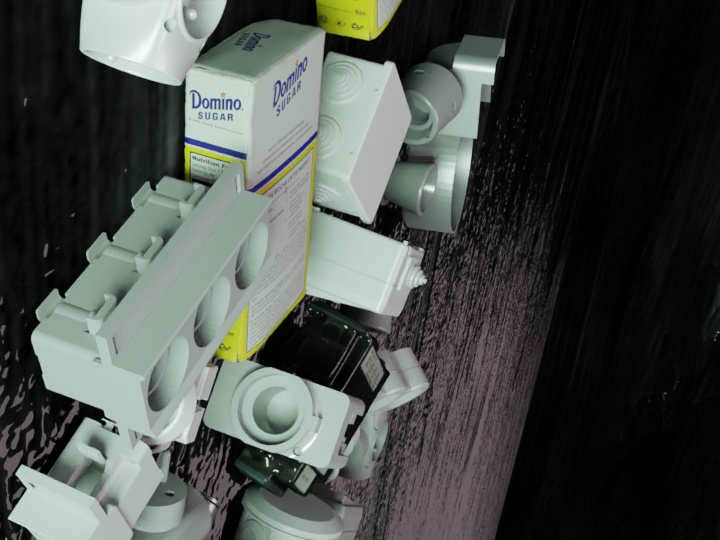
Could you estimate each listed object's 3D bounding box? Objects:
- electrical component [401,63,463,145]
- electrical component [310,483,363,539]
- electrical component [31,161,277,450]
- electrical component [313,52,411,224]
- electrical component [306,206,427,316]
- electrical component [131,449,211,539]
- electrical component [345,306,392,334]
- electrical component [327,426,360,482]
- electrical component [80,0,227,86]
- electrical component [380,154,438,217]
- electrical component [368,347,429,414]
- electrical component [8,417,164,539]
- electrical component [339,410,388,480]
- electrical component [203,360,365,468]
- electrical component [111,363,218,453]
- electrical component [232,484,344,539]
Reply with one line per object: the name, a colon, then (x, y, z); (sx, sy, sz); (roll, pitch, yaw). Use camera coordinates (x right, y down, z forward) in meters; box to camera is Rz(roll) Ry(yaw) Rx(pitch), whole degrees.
electrical component: (0.050, -0.135, 0.880); (0.047, 0.055, 0.055); (-51, 154, -45)
electrical component: (-0.040, 0.215, 0.927); (0.096, 0.062, 0.061); (47, 61, -72)
electrical component: (-0.095, 0.011, 0.511); (0.078, 0.063, 0.121); (91, 22, -46)
electrical component: (-0.007, -0.090, 0.737); (0.099, 0.048, 0.099); (58, 51, -70)
electrical component: (0.000, 0.000, 0.769); (0.061, 0.096, 0.062); (-69, 165, 1)
electrical component: (-0.118, 0.140, 0.608); (0.077, 0.043, 0.079); (-39, 143, -64)
electrical component: (0.013, 0.020, 0.944); (0.044, 0.044, 0.065); (44, 60, -73)
electrical component: (-0.029, 0.149, 0.928); (0.055, 0.045, 0.045); (-53, 155, -52)
electrical component: (-0.088, -0.122, 0.429); (0.079, 0.044, 0.077); (18, 89, -75)
electrical component: (0.030, -0.072, 0.873); (0.045, 0.055, 0.045); (17, 90, -74)
electrical component: (0.002, 0.083, 0.936); (0.052, 0.073, 0.138); (-35, 162, 25)
electrical component: (-0.131, 0.112, 0.530); (0.063, 0.042, 0.081); (-59, 161, -29)
electrical component: (-0.007, 0.161, 1.018); (0.079, 0.044, 0.077); (-31, 136, -67)
electrical component: (-0.050, 0.093, 0.707); (0.056, 0.089, 0.050); (41, 67, -73)
electrical component: (-0.106, 0.067, 0.571); (0.055, 0.048, 0.066); (27, 81, -82)
electrical component: (-0.057, 0.201, 0.824); (0.051, 0.080, 0.080); (-69, 165, 7)
